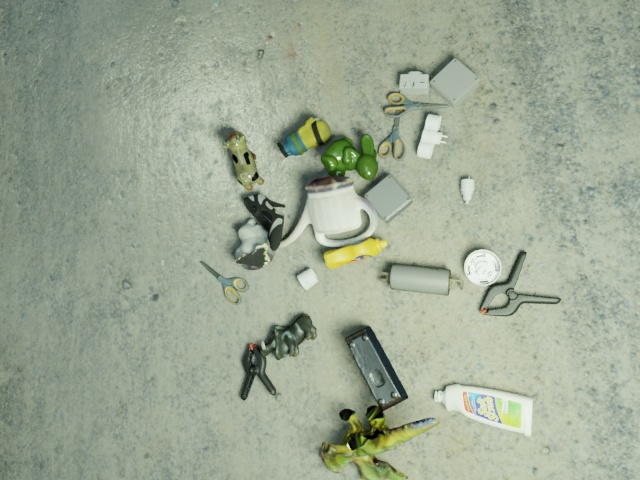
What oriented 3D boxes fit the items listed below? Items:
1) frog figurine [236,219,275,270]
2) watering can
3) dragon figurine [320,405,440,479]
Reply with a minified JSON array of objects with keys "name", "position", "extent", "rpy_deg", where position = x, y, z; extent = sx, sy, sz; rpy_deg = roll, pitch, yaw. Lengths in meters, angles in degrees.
[{"name":"frog figurine","position":[-0.217,0.016,1.679],"extent":[0.136,0.121,0.163],"rpy_deg":[-44,35,14]},{"name":"watering can","position":[0.005,-0.081,1.601],"extent":[0.347,0.105,0.222],"rpy_deg":[-7,102,19]},{"name":"dragon figurine","position":[0.162,0.576,1.402],"extent":[0.408,0.238,0.125],"rpy_deg":[-14,33,28]}]
